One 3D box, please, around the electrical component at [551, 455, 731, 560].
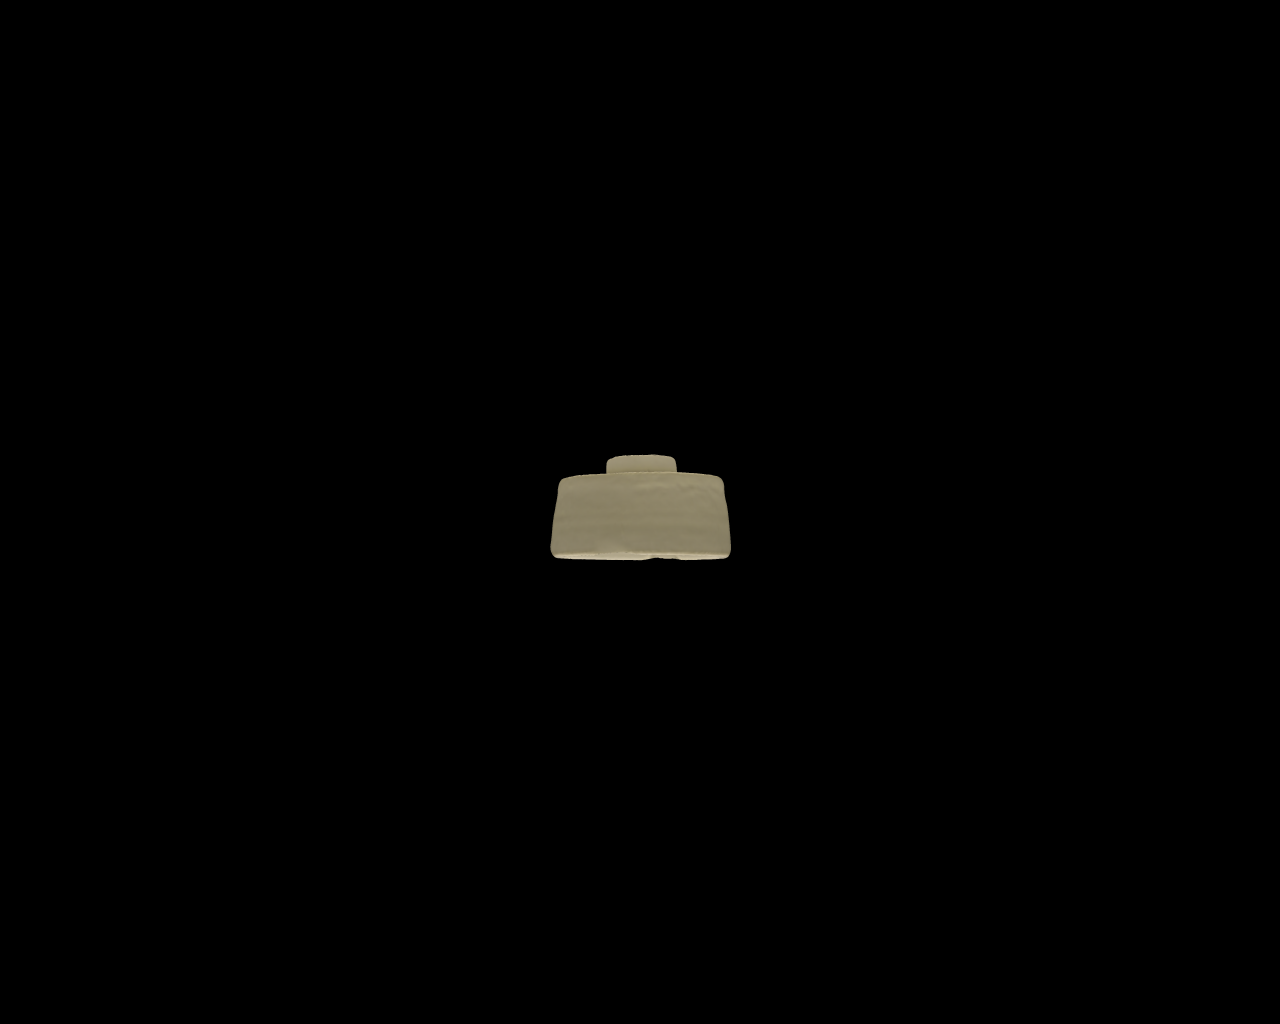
[{"bbox_3d":[0.001,-0.003,0.650,0.108,0.060,0.108,0,-4,0],"label":"electrical component"}]
